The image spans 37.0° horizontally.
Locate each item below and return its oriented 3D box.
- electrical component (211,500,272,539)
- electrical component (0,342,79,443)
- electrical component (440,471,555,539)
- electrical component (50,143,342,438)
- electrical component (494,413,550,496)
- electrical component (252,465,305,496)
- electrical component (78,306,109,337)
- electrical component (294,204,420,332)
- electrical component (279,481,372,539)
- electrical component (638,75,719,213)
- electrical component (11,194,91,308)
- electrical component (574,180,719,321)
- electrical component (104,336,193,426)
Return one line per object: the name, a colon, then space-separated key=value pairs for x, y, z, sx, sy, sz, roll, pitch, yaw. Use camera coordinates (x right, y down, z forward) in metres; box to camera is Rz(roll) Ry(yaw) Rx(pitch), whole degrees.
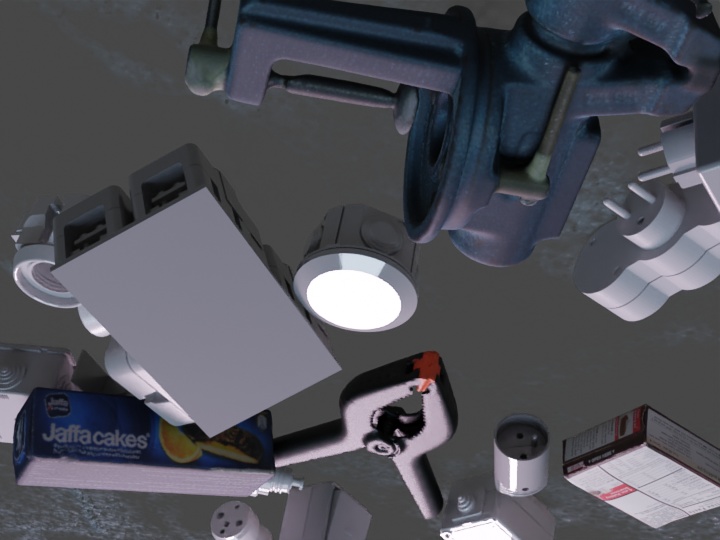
electrical component: x=-0.116 y=0.256 z=1.051 sx=0.045 sy=0.045 sz=0.055 roll=-6 pitch=138 yaw=20
electrical component: x=-0.280 y=0.107 z=0.903 sx=0.100 sy=0.048 sz=0.099 roll=4 pitch=141 yaw=9
electrical component: x=0.117 y=0.215 z=0.933 sx=0.062 sy=0.061 sz=0.096 roll=-25 pitch=121 yaw=37
electrical component: x=-0.104 y=0.016 z=0.706 sx=0.105 sy=0.060 sz=0.186 roll=-28 pitch=132 yaw=6
electrical component: x=0.130 y=0.155 z=0.864 sx=0.043 sy=0.043 sz=0.081 roll=3 pitch=141 yaw=10
electrical component: x=-0.089 y=0.181 z=0.954 sx=0.078 sy=0.040 sz=0.040 roll=13 pitch=142 yaw=-3
electrical component: x=-0.168 y=0.022 z=0.774 sx=0.055 sy=0.045 sz=0.045 roll=-11 pitch=137 yaw=25
electrical component: x=0.000 y=0.000 z=0.700 sx=0.080 sy=0.051 sz=0.080 roll=7 pitch=141 yaw=6
electrical component: x=-0.033 y=0.249 z=0.979 sx=0.061 sy=0.096 sz=0.061 roll=-18 pitch=132 yaw=31
electrical component: x=0.178 y=-0.065 z=0.549 sx=0.076 sy=0.083 sz=0.047 roll=-17 pitch=134 yaw=31
electrical component: x=-0.201 y=-0.012 z=0.730 sx=0.078 sy=0.057 sz=0.058 roll=-2 pitch=140 yaw=17
electrical component: x=0.174 y=-0.027 z=0.621 sx=0.074 sy=0.052 sz=0.138 roll=31 pitch=137 yaw=-22
electrical component: x=-0.139 y=0.073 z=0.822 sx=0.059 sy=0.053 sz=0.095 roll=-16 pitch=134 yaw=30
